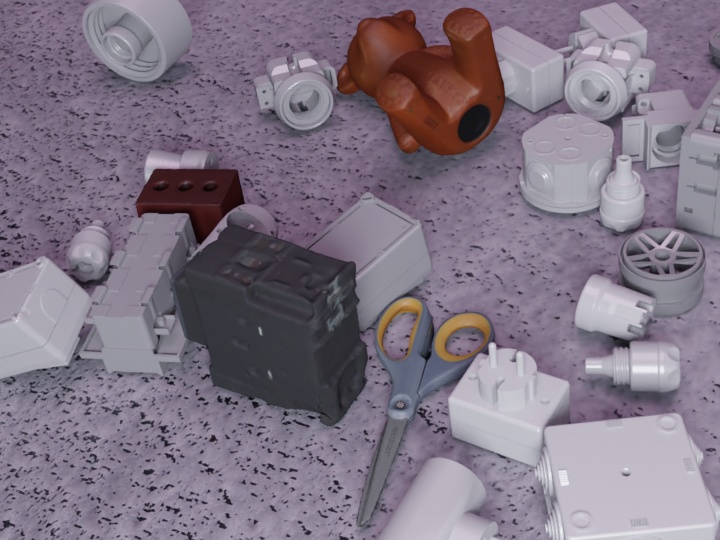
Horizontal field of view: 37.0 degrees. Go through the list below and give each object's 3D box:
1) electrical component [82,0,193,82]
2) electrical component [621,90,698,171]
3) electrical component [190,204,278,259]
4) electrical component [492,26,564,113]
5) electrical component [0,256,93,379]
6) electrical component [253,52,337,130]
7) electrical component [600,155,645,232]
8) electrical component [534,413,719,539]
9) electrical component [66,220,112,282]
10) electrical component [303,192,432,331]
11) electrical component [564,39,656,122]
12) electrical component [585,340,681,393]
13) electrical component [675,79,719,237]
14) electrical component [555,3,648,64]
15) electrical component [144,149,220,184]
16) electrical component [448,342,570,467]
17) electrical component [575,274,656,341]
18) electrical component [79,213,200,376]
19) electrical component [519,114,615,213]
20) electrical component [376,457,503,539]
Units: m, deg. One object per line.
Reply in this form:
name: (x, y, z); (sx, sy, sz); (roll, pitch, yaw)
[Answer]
electrical component: (-0.236, -0.245, 1.113); (0.108, 0.108, 0.060); (11, 51, 23)
electrical component: (0.261, -0.121, 0.914); (0.081, 0.042, 0.063); (-5, 39, 5)
electrical component: (-0.083, -0.005, 0.837); (0.079, 0.044, 0.077); (38, 33, -4)
electrical component: (0.135, -0.181, 1.006); (0.076, 0.047, 0.083); (-28, 43, -20)
electrical component: (-0.255, 0.040, 0.804); (0.096, 0.061, 0.061); (-15, 42, 32)
electrical component: (-0.057, -0.169, 1.023); (0.078, 0.058, 0.057); (-16, 38, -7)
electrical component: (0.205, -0.062, 0.840); (0.035, 0.061, 0.035); (-6, 40, 5)
electrical component: (0.156, 0.133, 0.632); (0.100, 0.048, 0.099); (-7, 40, 4)
electrical component: (-0.224, -0.020, 0.900); (0.035, 0.035, 0.061); (-6, 38, 4)
electrical component: (0.000, 0.000, 0.815); (0.096, 0.061, 0.062); (-41, 48, -21)
electrical component: (0.219, -0.170, 0.968); (0.078, 0.058, 0.057); (15, 43, 27)
electrical component: (0.182, 0.064, 0.719); (0.061, 0.035, 0.035); (-1, 41, 14)
electrical component: (0.307, -0.102, 0.845); (0.062, 0.089, 0.150); (17, 47, 28)
electrical component: (0.223, -0.212, 1.023); (0.077, 0.047, 0.065); (-17, 41, -8)
electrical component: (-0.157, -0.085, 0.954); (0.055, 0.045, 0.045); (2, 42, 13)
electrical component: (0.095, 0.077, 0.689); (0.066, 0.076, 0.047); (17, 47, 28)
electrical component: (0.180, 0.029, 0.758); (0.046, 0.040, 0.040); (20, 48, 24)
electrical component: (-0.160, 0.014, 0.824); (0.079, 0.063, 0.121); (1, 41, 13)
electrical component: (0.171, -0.088, 0.885); (0.080, 0.051, 0.080); (-6, 40, 5)
electrical component: (0.054, 0.158, 0.627); (0.079, 0.044, 0.077); (15, 46, 27)
